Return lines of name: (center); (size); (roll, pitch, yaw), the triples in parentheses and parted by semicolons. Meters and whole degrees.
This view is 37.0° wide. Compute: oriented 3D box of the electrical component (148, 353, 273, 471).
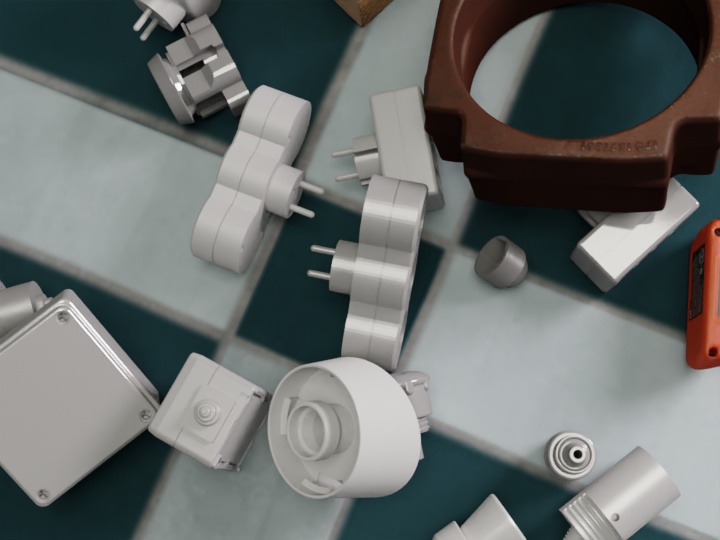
electrical component: (-0.104, 0.097, 0.742); (0.061, 0.096, 0.061); (28, 82, 11)

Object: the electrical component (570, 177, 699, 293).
electrical component: (0.183, -0.041, 0.772); (0.083, 0.047, 0.075); (-42, 79, -4)

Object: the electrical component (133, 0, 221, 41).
electrical component: (-0.144, -0.208, 0.813); (0.043, 0.077, 0.079); (35, 84, 9)

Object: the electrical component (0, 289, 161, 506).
electrical component: (-0.214, 0.088, 0.754); (0.109, 0.056, 0.108); (-38, 105, -3)

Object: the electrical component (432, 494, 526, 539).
electrical component: (0.082, 0.187, 0.737); (0.055, 0.045, 0.045); (-35, 79, -2)

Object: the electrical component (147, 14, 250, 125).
electrical component: (-0.123, -0.145, 0.810); (0.057, 0.058, 0.078); (-28, 78, -4)

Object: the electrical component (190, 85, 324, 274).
electrical component: (-0.064, -0.061, 0.791); (0.074, 0.052, 0.138); (21, 82, 8)

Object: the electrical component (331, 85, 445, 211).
electrical component: (0.017, -0.083, 0.793); (0.076, 0.047, 0.083); (-11, 78, 8)

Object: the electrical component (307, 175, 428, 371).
electrical component: (0.000, 0.000, 0.753); (0.074, 0.052, 0.138); (11, 110, 6)

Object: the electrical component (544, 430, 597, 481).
electrical component: (0.145, 0.126, 0.735); (0.035, 0.061, 0.035); (-1, 79, 4)

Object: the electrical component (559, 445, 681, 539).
electrical component: (0.173, 0.162, 0.736); (0.081, 0.043, 0.043); (-38, 79, -3)

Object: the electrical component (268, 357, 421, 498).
electrical component: (-0.014, 0.109, 0.737); (0.099, 0.064, 0.099); (-2, 87, 43)

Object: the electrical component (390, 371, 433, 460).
electrical component: (0.030, 0.104, 0.758); (0.048, 0.048, 0.062); (-11, 86, 2)
